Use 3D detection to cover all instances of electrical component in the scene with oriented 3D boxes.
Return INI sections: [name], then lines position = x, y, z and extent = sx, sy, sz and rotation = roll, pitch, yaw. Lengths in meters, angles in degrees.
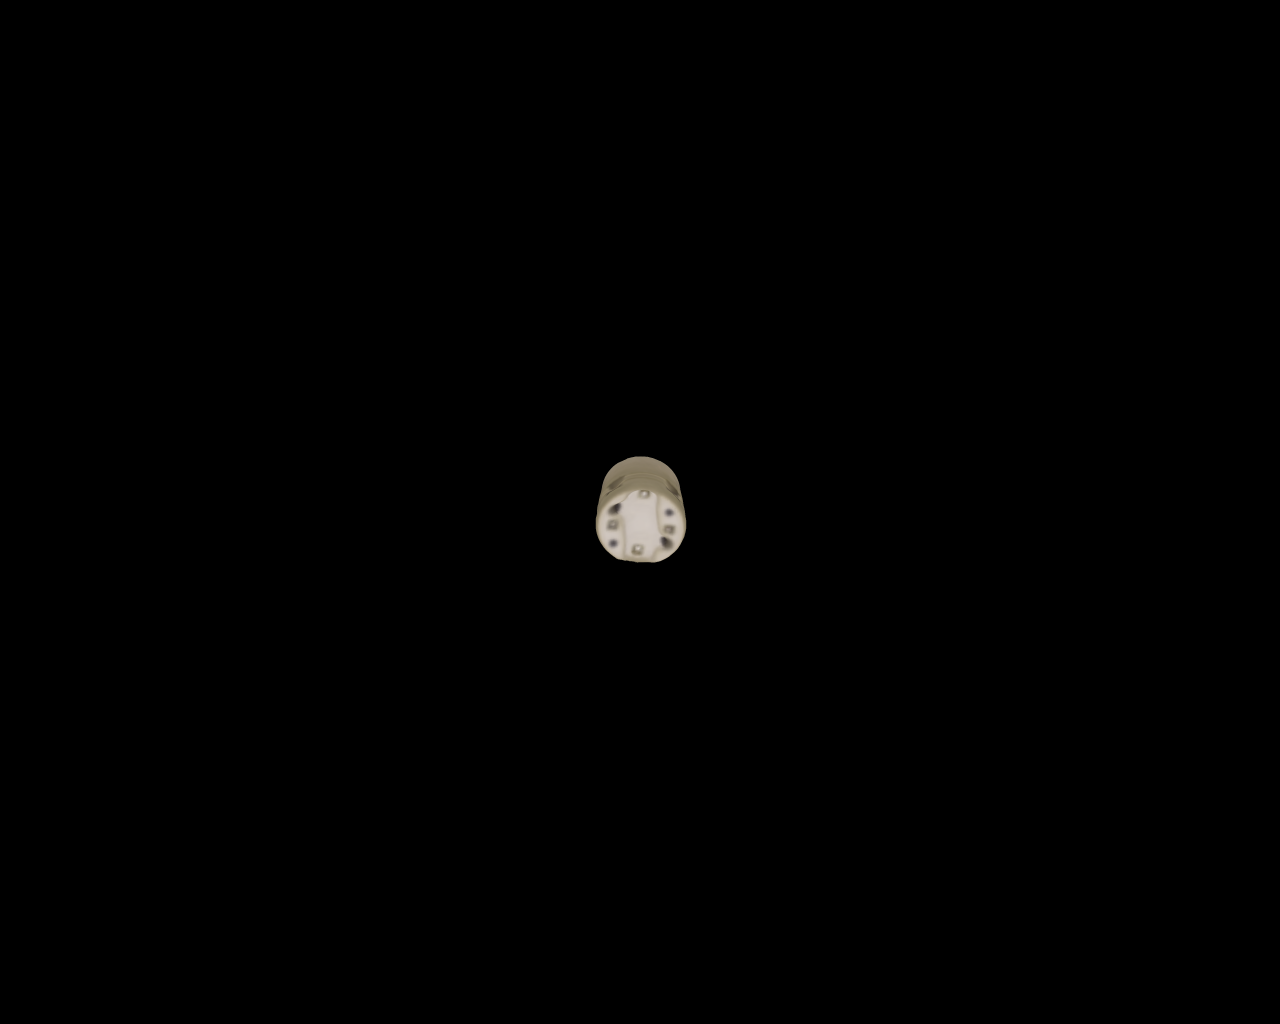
[electrical component]
position = 0.001, -0.003, 0.650
extent = 0.055, 0.055, 0.047
rotation = 0, 32, 0
